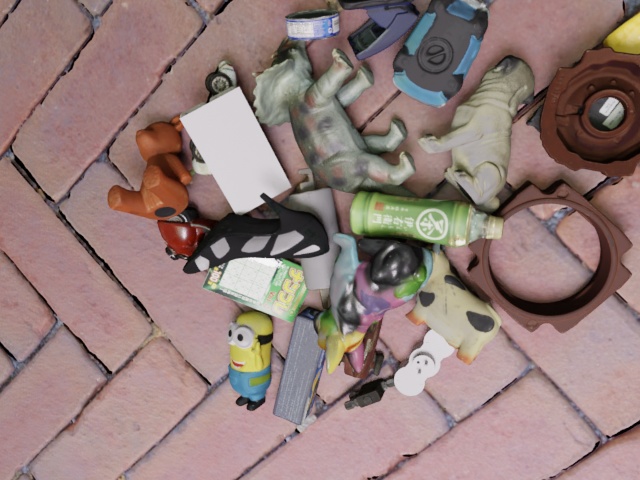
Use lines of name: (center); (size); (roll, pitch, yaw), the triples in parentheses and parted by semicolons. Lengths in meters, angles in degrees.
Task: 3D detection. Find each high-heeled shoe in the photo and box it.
high-heeled shoe: (-0.107, 0.021, 0.891); (0.249, 0.086, 0.145); (-36, 111, 29)

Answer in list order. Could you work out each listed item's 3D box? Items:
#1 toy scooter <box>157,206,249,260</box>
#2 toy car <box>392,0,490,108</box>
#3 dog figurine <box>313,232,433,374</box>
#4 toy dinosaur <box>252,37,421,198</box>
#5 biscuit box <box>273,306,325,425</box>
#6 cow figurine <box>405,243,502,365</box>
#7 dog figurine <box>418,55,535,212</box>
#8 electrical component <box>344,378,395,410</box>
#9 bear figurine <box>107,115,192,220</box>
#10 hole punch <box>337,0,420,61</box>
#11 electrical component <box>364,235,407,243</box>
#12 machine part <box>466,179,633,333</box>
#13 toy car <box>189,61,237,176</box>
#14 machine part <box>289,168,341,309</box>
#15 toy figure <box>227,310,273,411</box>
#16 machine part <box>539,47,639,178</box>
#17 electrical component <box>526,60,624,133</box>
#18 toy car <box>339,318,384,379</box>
toy scooter: (-0.215, 0.010, 0.990); (0.184, 0.075, 0.135); (8, 102, 11)
toy car: (0.181, -0.290, 0.810); (0.109, 0.103, 0.161); (25, 115, 0)
dog figurine: (0.073, 0.105, 0.831); (0.192, 0.108, 0.219); (10, 91, 43)
toy dinosaur: (0.030, -0.162, 0.875); (0.192, 0.131, 0.404); (-28, 94, 30)
biscuit box: (-0.028, 0.226, 0.972); (0.063, 0.059, 0.202); (17, 103, 14)
cow figurine: (0.197, 0.087, 0.851); (0.195, 0.085, 0.127); (40, 98, 25)
dog figurine: (0.268, -0.158, 0.808); (0.190, 0.121, 0.172); (-38, 104, 7)
electrical component: (0.090, 0.268, 0.941); (0.094, 0.063, 0.021); (-25, 90, 17)
bear figurine: (-0.290, -0.139, 0.937); (0.120, 0.131, 0.196); (-20, 68, 20)
hole punch: (0.090, -0.339, 0.824); (0.116, 0.142, 0.092); (-10, 123, 2)
electrical component: (0.107, -0.020, 0.897); (0.102, 0.078, 0.045); (14, 61, 18)
machine part: (0.344, 0.025, 0.821); (0.201, 0.087, 0.201); (45, 108, 7)
toy car: (-0.186, -0.214, 0.944); (0.056, 0.074, 0.201); (13, 103, -21)
machine part: (-0.002, -0.003, 0.923); (0.079, 0.079, 0.243); (-9, 94, 17)
toy figure: (-0.127, 0.218, 0.990); (0.082, 0.089, 0.180); (3, 107, 17)
machine part: (0.390, -0.172, 0.734); (0.180, 0.056, 0.179); (3, 99, 17)
electrical component: (0.394, -0.178, 0.791); (0.134, 0.058, 0.115); (40, 108, 7)
toy car: (0.080, 0.149, 0.932); (0.089, 0.053, 0.202); (13, 100, 7)
